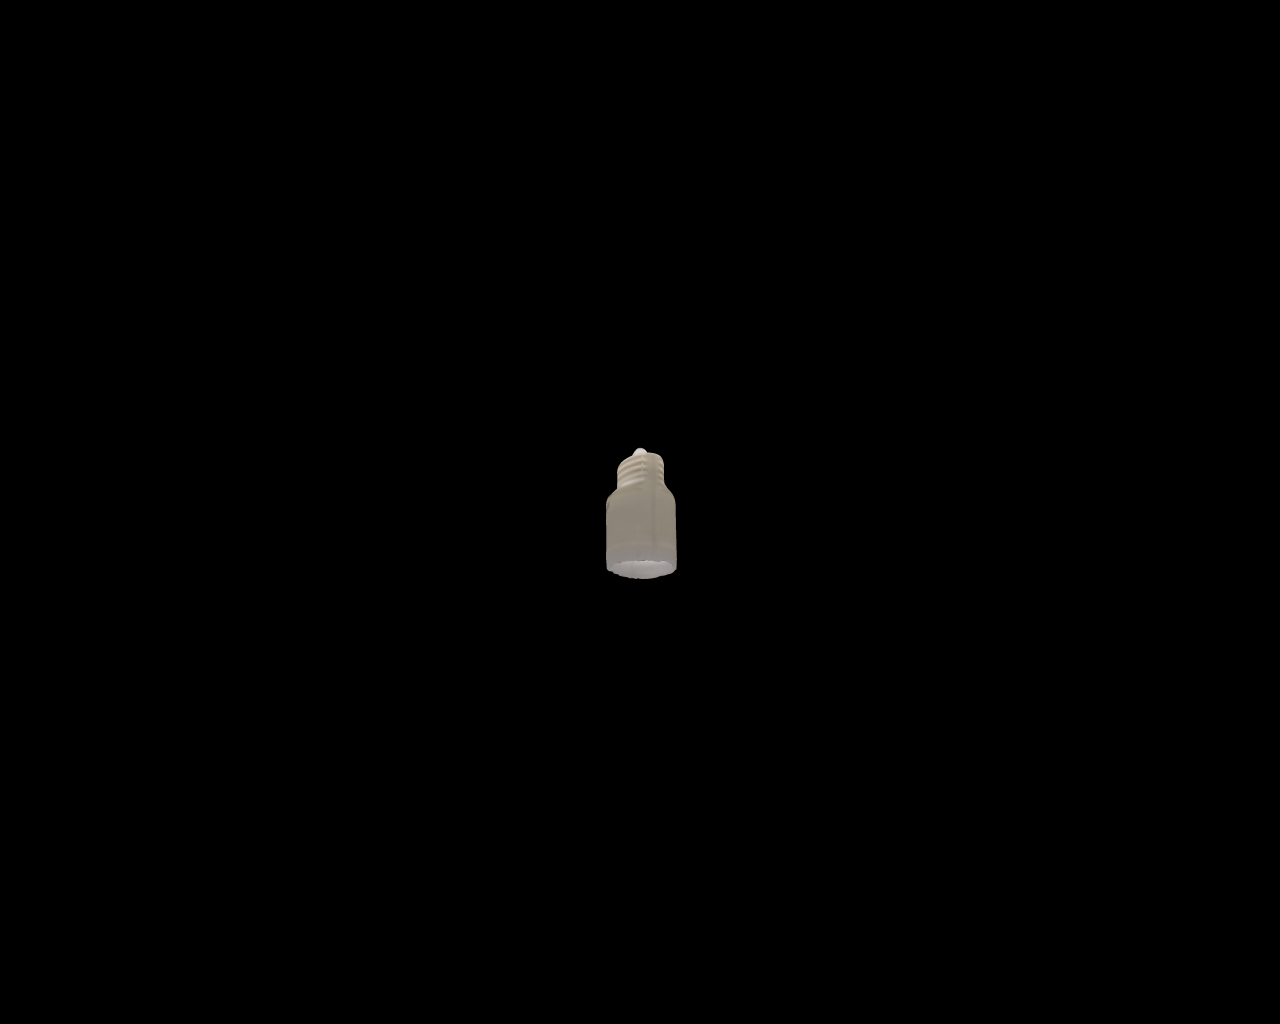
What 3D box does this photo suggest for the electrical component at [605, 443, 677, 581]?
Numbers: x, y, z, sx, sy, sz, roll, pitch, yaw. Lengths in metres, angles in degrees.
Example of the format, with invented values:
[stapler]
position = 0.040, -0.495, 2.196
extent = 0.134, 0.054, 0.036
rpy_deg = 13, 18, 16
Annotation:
[electrical component]
position = 0.001, -0.003, 0.650
extent = 0.043, 0.081, 0.043
rpy_deg = 0, -18, 0
